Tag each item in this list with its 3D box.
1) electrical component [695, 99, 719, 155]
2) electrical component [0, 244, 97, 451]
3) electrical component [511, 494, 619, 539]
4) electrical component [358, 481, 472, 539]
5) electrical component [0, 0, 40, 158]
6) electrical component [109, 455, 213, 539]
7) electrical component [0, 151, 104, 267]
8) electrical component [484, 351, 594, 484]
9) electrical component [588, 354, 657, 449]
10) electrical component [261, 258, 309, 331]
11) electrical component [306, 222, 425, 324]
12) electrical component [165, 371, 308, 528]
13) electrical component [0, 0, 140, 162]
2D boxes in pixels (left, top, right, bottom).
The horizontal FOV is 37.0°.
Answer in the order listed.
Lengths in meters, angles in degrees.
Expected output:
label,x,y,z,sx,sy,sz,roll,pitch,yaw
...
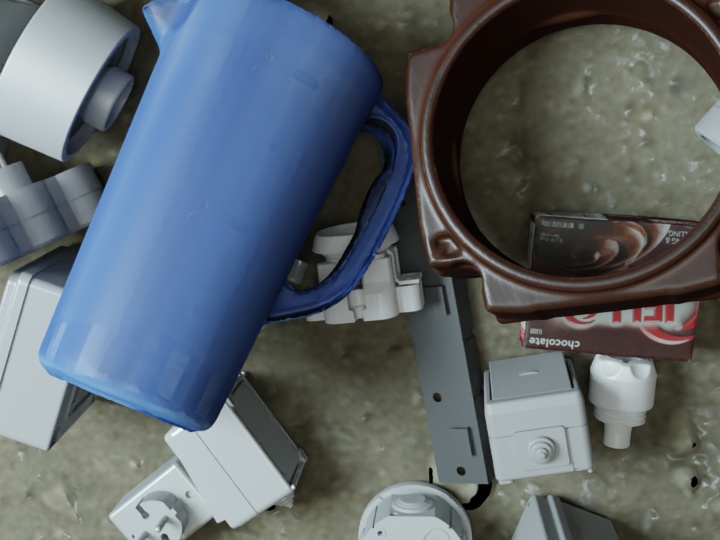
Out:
label,x,y,z,sx,sy,sz,roll,pitch,yaw
electrical component,0.286,-0.072,0.670,0.138,0.052,0.073,39,102,-3
electrical component,-0.201,0.048,0.713,0.056,0.108,0.108,19,102,-1
electrical component,0.132,0.206,0.707,0.057,0.113,0.078,21,102,-1
electrical component,0.038,0.192,0.745,0.080,0.051,0.080,1,101,5
electrical component,-0.276,-0.093,0.695,0.060,0.105,0.186,20,102,2
electrical component,-0.137,0.170,0.745,0.066,0.076,0.047,-39,95,11
electrical component,-0.225,-0.045,0.686,0.052,0.138,0.073,-20,99,35
electrical component,0.114,0.094,0.696,0.062,0.096,0.061,-9,100,8
electrical component,0.174,0.087,0.716,0.043,0.043,0.062,4,102,5
electrical component,-0.075,0.008,0.725,0.066,0.048,0.055,23,94,1
electrical component,0.000,0.000,0.710,0.078,0.058,0.057,-6,101,11
electrical component,-0.083,0.130,0.740,0.061,0.061,0.096,-35,96,11
electrical component,-0.180,-0.120,0.682,0.060,0.108,0.108,29,102,-6
